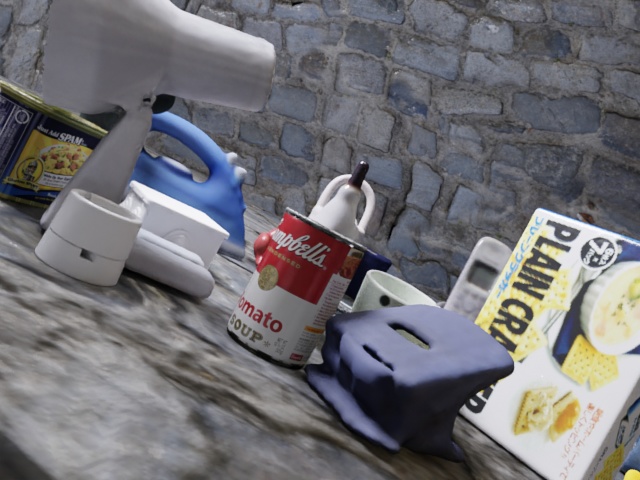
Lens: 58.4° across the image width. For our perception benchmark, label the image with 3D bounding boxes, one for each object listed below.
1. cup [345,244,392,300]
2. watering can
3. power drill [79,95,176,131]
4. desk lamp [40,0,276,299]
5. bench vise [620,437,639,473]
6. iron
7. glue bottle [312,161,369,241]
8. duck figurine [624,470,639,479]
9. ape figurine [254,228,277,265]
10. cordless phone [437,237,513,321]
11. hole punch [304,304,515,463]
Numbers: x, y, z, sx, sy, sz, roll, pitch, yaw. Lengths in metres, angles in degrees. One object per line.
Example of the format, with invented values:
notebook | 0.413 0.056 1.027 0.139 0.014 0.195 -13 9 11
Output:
cup | 0.069 0.058 1.046 0.092 0.095 0.117 28 2 -5
watering can | 0.028 -0.016 0.962 0.101 0.194 0.172 27 3 -28
power drill | -0.239 -0.150 0.617 0.075 0.208 0.230 28 2 6
desk lamp | -0.140 -0.093 0.454 0.204 0.213 0.117 27 2 -24
bench vise | 0.470 0.214 0.734 0.121 0.220 0.208 28 2 7
iron | -0.188 -0.092 0.764 0.259 0.141 0.118 27 2 -11
glue bottle | 0.005 0.002 0.553 0.037 0.173 0.078 30 3 39
duck figurine | 0.182 0.158 0.274 0.078 0.086 0.104 26 3 -43
ape figurine | -0.052 0.004 0.850 0.078 0.092 0.076 28 2 2
cordless phone | 0.219 0.101 0.727 0.147 0.185 0.094 28 2 1
hole punch | 0.059 0.084 0.388 0.101 0.091 0.108 26 3 -34
